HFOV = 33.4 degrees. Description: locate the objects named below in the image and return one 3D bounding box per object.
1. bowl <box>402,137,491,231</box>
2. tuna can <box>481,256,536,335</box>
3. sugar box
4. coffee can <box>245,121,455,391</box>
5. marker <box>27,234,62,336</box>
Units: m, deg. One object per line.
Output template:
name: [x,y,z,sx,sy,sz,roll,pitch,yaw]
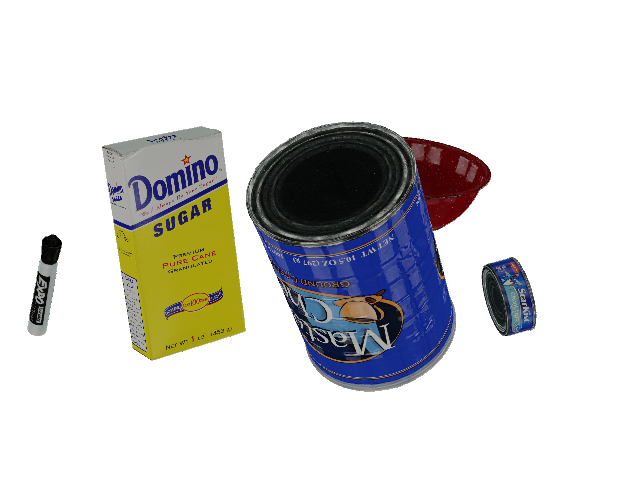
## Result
bowl: [0.083,-0.050,1.042,0.162,0.055,0.162,3,25,-2]
tuna can: [0.212,0.064,1.206,0.033,0.086,0.086,-14,1,-6]
sugar box: [-0.119,0.001,0.882,0.093,0.176,0.048,-16,21,-30]
coffee can: [0.023,0.012,0.665,0.103,0.102,0.140,0,-43,20]
marker: [-0.269,0.044,1.043,0.020,0.121,0.020,13,35,-10]
